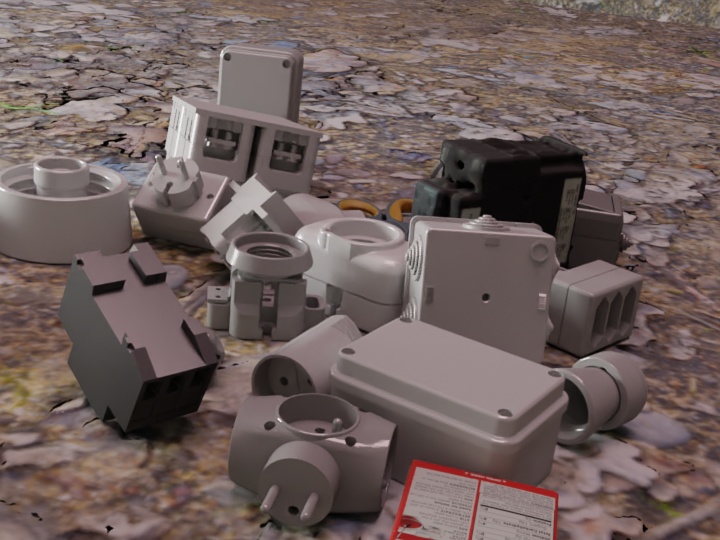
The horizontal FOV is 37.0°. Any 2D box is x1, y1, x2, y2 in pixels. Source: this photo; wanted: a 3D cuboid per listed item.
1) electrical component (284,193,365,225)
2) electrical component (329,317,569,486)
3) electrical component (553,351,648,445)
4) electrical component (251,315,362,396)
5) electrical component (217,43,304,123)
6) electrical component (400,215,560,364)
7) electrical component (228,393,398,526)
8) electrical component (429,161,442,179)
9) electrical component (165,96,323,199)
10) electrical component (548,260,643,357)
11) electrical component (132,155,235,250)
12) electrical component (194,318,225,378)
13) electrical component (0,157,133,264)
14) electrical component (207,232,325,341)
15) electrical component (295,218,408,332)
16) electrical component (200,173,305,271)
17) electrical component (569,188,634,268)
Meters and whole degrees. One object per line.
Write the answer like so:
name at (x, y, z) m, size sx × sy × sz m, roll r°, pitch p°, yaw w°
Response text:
electrical component at (-0.019, -0.028, 0.841) m, size 0.079 × 0.044 × 0.077 m, roll -3°, pitch 23°, yaw -22°
electrical component at (0.046, 0.075, 0.578) m, size 0.113 × 0.057 × 0.078 m, roll 19°, pitch 25°, yaw 30°
electrical component at (0.134, 0.073, 0.626) m, size 0.055 × 0.045 × 0.045 m, roll -12°, pitch 28°, yaw -40°
electrical component at (-0.023, 0.056, 0.628) m, size 0.043 × 0.043 × 0.081 m, roll 16°, pitch 23°, yaw 24°
electrical component at (-0.101, -0.167, 1.081) m, size 0.078 × 0.113 × 0.057 m, roll 8°, pitch 18°, yaw 4°
electrical component at (0.076, 0.014, 0.690) m, size 0.100 × 0.099 × 0.048 m, roll 4°, pitch 8°, yaw -7°
electrical component at (-0.026, 0.097, 0.520) m, size 0.077 × 0.044 × 0.079 m, roll 10°, pitch 21°, yaw 9°
electrical component at (0.096, -0.059, 0.909) m, size 0.080 × 0.080 × 0.051 m, roll 7°, pitch 27°, yaw 3°
electrical component at (-0.110, -0.109, 0.953) m, size 0.105 × 0.060 × 0.186 m, roll 9°, pitch 9°, yaw -17°
electrical component at (0.148, 0.020, 0.762) m, size 0.066 × 0.047 × 0.077 m, roll -15°, pitch 30°, yaw -43°
electrical component at (-0.139, -0.061, 0.834) m, size 0.066 × 0.076 × 0.047 m, roll 13°, pitch 57°, yaw 15°
electrical component at (-0.108, 0.044, 0.648) m, size 0.035 × 0.035 × 0.061 m, roll -8°, pitch 22°, yaw -32°
electrical component at (-0.228, -0.052, 0.823) m, size 0.108 × 0.060 × 0.108 m, roll 5°, pitch 21°, yaw -2°
electrical component at (-0.062, 0.009, 0.717) m, size 0.078 × 0.057 × 0.058 m, roll 3°, pitch 21°, yaw -9°
electrical component at (0.000, 0.000, 0.755) m, size 0.095 × 0.059 × 0.054 m, roll 21°, pitch 26°, yaw 33°
electrical component at (-0.081, -0.030, 0.800) m, size 0.064 × 0.042 × 0.081 m, roll -43°, pitch 32°, yaw -3°
electrical component at (0.182, -0.038, 0.901) m, size 0.096 × 0.061 × 0.061 m, roll 9°, pitch 21°, yaw 7°
